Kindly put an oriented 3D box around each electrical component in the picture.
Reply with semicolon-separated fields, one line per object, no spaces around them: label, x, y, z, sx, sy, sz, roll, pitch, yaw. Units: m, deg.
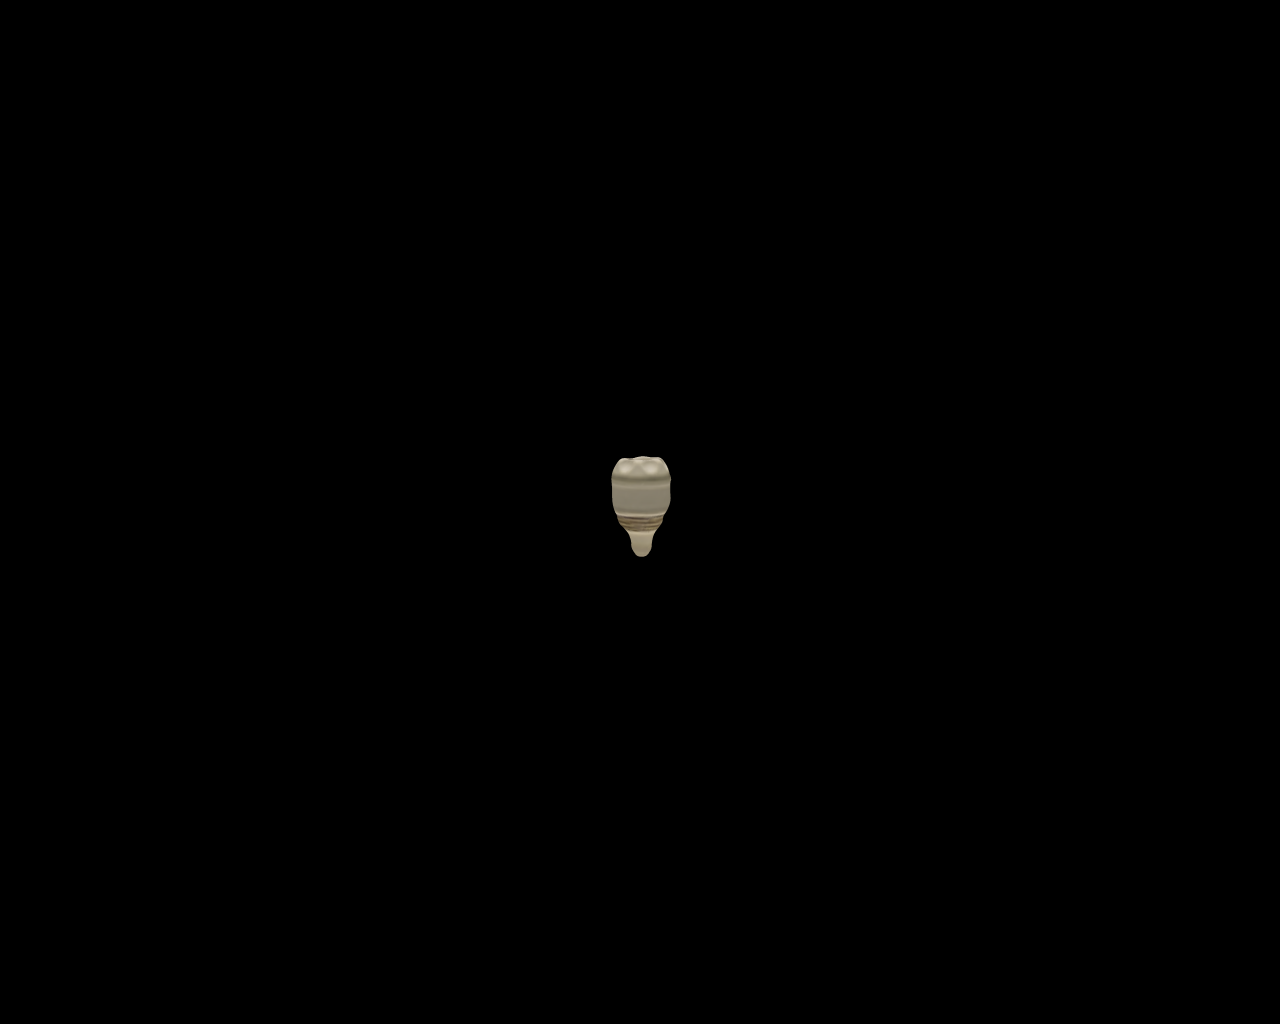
electrical component;0.001;-0.003;0.650;0.035;0.061;0.035;0;9;0
